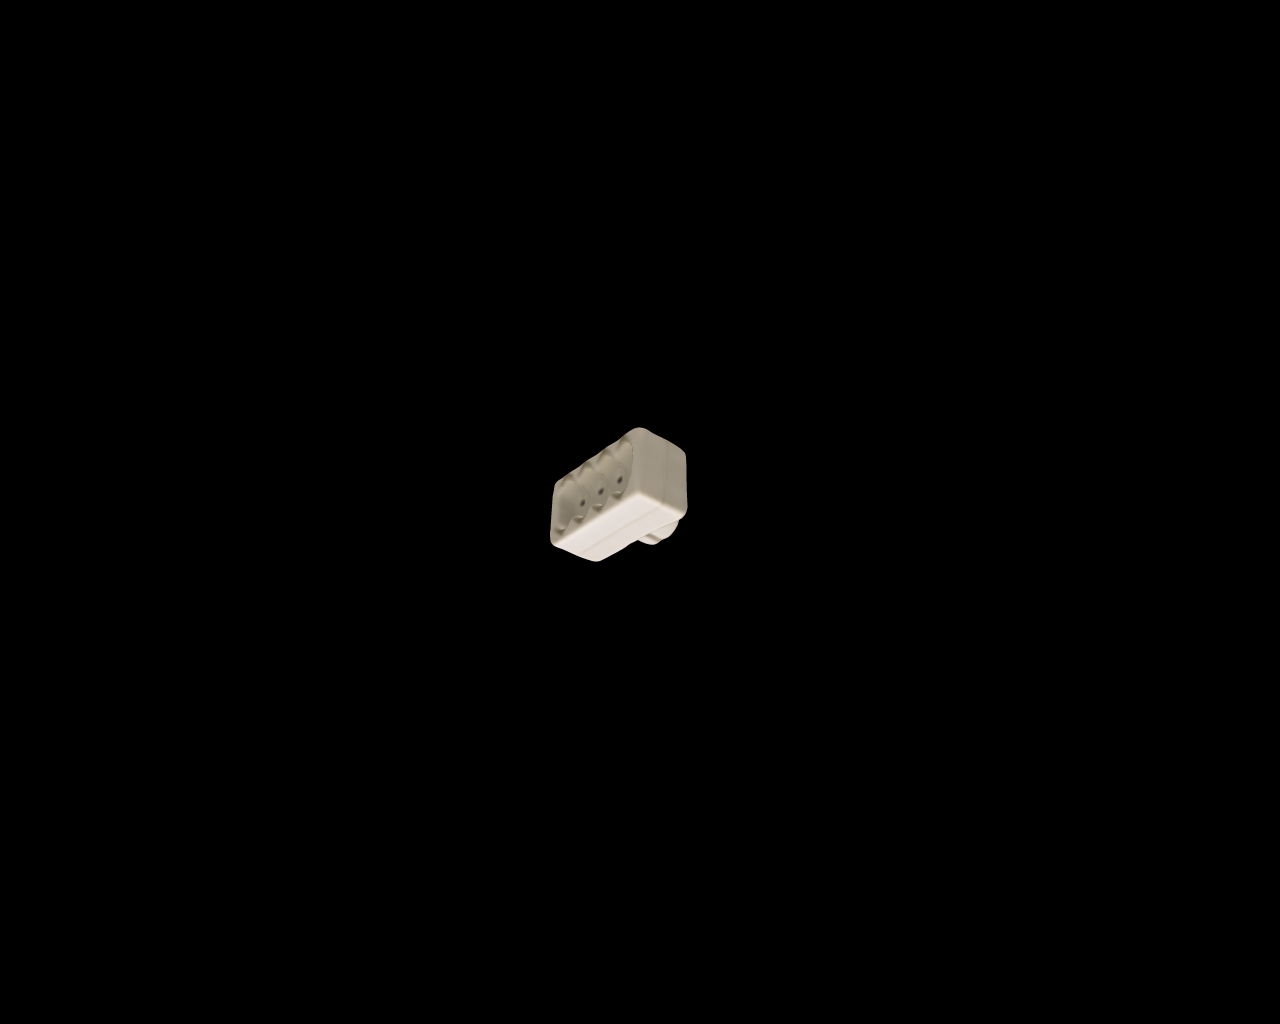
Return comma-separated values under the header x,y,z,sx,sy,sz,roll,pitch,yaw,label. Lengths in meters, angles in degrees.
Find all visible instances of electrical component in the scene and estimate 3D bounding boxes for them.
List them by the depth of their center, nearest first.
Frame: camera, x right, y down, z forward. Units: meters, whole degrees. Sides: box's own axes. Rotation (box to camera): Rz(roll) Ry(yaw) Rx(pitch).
x,y,z,sx,sy,sz,roll,pitch,yaw,label
0.001,-0.003,0.650,0.076,0.047,0.083,24,-38,-34,electrical component
